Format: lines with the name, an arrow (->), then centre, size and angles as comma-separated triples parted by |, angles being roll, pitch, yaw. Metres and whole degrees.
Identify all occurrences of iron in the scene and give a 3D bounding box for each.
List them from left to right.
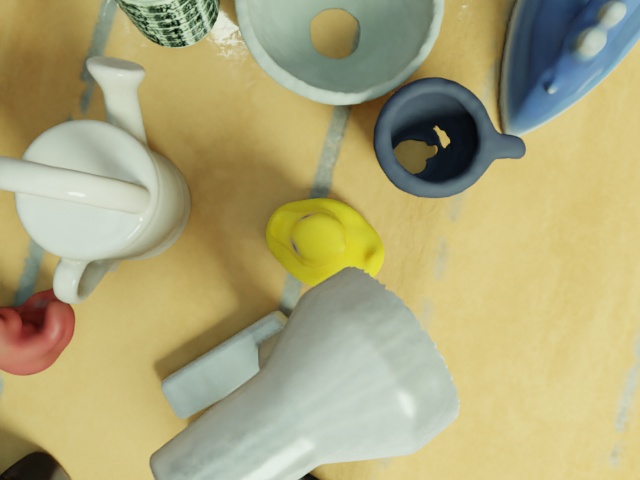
iron -> 0.233, -0.205, 0.454 | 0.118, 0.141, 0.258 | 28, 88, 0

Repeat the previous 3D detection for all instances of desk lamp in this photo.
desk lamp -> -0.024, 0.113, 0.402 | 0.203, 0.213, 0.118 | -32, 89, -2

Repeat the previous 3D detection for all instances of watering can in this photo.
watering can -> -0.164, -0.043, 0.413 | 0.101, 0.194, 0.173 | -8, 88, -1

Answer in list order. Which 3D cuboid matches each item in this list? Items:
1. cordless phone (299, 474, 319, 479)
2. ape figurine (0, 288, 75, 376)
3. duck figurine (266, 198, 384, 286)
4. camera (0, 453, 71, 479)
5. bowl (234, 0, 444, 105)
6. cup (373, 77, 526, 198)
cordless phone -> -0.026, 0.263, 0.412 | 0.094, 0.185, 0.148 | 16, 88, 0
ape figurine -> -0.246, 0.074, 0.459 | 0.078, 0.092, 0.076 | 10, 88, -1
duck figurine -> 0.004, 0.002, 0.470 | 0.104, 0.086, 0.077 | 20, 88, 0
camera -> -0.292, 0.216, 0.449 | 0.143, 0.100, 0.137 | -31, 89, -2
bowl -> 0.015, -0.189, 0.482 | 0.167, 0.074, 0.167 | 0, 88, -1
cup -> 0.098, -0.075, 0.470 | 0.117, 0.095, 0.092 | 5, 88, -1
